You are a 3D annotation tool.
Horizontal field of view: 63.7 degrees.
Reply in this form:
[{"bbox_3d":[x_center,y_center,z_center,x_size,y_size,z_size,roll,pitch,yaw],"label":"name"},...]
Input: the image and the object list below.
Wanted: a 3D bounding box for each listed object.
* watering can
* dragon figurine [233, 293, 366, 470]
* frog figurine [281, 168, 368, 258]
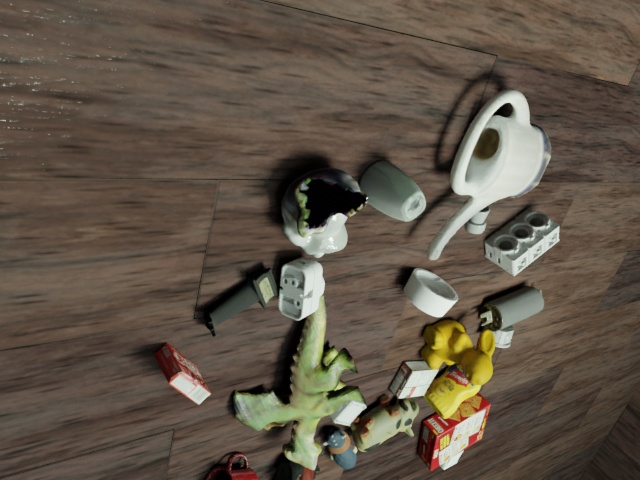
[{"bbox_3d":[0.328,-0.119,1.006,0.225,0.105,0.342,0,117,-37],"label":"watering can"},{"bbox_3d":[-0.052,0.291,1.005,0.244,0.124,0.403,-25,117,-13],"label":"dragon figurine"},{"bbox_3d":[0.003,-0.042,0.838,0.138,0.123,0.157,-47,172,-12],"label":"frog figurine"}]
